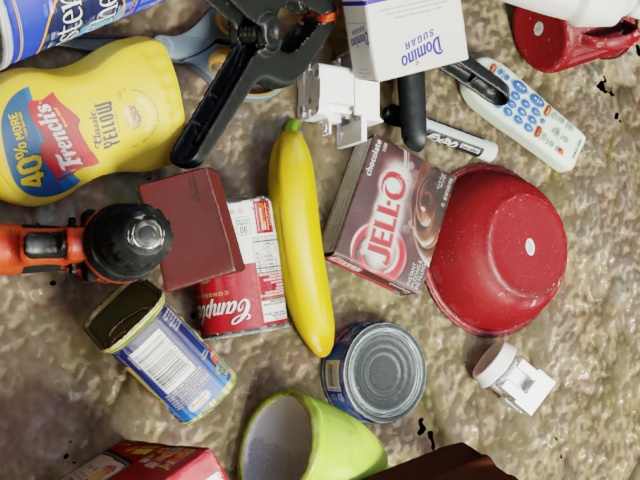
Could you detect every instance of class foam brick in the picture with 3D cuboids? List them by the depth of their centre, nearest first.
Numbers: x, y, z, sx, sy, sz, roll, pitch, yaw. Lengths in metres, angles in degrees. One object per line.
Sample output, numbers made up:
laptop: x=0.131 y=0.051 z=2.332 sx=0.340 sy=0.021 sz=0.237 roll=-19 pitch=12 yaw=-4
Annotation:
foam brick: x=-0.089 y=-0.007 z=0.754 sx=0.053 sy=0.051 sz=0.078 roll=-15 pitch=88 yaw=3

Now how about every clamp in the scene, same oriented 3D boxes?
clamp: x=-0.053 y=-0.164 z=0.801 sx=0.209 sy=0.036 sz=0.164 roll=-38 pitch=130 yaw=-47
clamp: x=0.080 y=-0.161 z=0.922 sx=0.120 sy=0.039 sz=0.171 roll=-40 pitch=93 yaw=-34

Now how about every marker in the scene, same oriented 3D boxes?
marker: x=0.107 y=-0.096 z=0.952 sx=0.121 sy=0.020 sz=0.020 roll=17 pitch=77 yaw=-28

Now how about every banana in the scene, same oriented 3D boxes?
banana: x=-0.013 y=-0.002 z=0.848 sx=0.069 sy=0.037 sz=0.198 roll=-5 pitch=89 yaw=-68

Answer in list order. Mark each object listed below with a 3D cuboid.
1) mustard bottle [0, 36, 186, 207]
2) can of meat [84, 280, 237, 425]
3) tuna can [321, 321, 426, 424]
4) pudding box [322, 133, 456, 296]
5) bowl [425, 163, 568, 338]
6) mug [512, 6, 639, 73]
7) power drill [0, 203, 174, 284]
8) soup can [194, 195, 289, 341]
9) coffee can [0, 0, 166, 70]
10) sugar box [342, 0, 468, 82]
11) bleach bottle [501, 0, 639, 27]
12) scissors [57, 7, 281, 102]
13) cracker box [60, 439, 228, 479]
mustard bottle: x=-0.191 y=-0.076 z=0.751 sx=0.191 sy=0.058 sz=0.096 roll=-22 pitch=118 yaw=-29
can of meat: x=-0.114 y=0.079 z=0.758 sx=0.057 sy=0.102 sz=0.084 roll=-44 pitch=110 yaw=-11
tuna can: x=0.046 y=0.110 z=0.888 sx=0.086 sy=0.034 sz=0.086 roll=3 pitch=83 yaw=-30
pudding box: x=0.057 y=-0.020 z=0.904 sx=0.090 sy=0.039 sz=0.113 roll=25 pitch=73 yaw=-26
bowl: x=0.169 y=0.007 z=0.958 sx=0.161 sy=0.055 sz=0.162 roll=3 pitch=84 yaw=-30
mug: x=0.242 y=-0.199 z=0.991 sx=0.081 sy=0.117 sz=0.093 roll=-21 pitch=128 yaw=-25
power drill: x=-0.196 y=0.005 z=0.682 sx=0.187 sy=0.185 sz=0.057 roll=1 pitch=84 yaw=-21
soup can: x=-0.064 y=0.021 z=0.812 sx=0.068 sy=0.069 sz=0.102 roll=-7 pitch=88 yaw=-31
coffee can: x=-0.185 y=-0.191 z=0.743 sx=0.140 sy=0.103 sz=0.103 roll=-31 pitch=100 yaw=-29
sugar box: x=0.060 y=-0.222 z=0.849 sx=0.093 sy=0.048 sz=0.176 roll=-17 pitch=110 yaw=-25
bleach bottle: x=0.176 y=-0.254 z=0.926 sx=0.251 sy=0.068 sz=0.102 roll=20 pitch=73 yaw=-2
scissors: x=-0.114 y=-0.166 z=0.833 sx=0.201 sy=0.016 sz=0.096 roll=16 pitch=75 yaw=-28
cracker box: x=-0.169 y=0.212 z=0.676 sx=0.213 sy=0.164 sz=0.072 roll=-32 pitch=99 yaw=-29
